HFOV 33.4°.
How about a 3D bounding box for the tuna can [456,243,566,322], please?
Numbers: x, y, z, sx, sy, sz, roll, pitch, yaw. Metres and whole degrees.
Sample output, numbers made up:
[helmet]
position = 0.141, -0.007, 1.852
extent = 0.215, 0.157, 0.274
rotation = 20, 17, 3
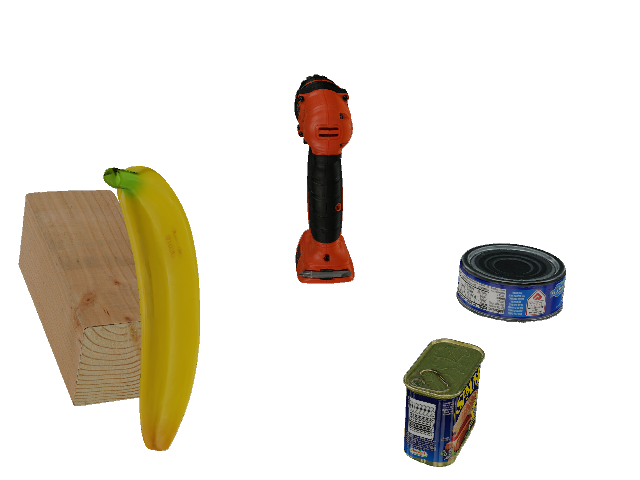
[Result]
[tuna can]
position = 0.154, 0.033, 0.860
extent = 0.086, 0.034, 0.086
rotation = 1, 22, -1

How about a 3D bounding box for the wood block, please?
[wood block]
position = -0.210, 0.046, 0.995
extent = 0.090, 0.091, 0.206
rotation = -4, 37, -30

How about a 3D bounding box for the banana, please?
[banana]
position = -0.101, 0.033, 0.648
extent = 0.037, 0.198, 0.069
rotation = 11, 32, 27

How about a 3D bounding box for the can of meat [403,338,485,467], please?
[can of meat]
position = 0.118, 0.157, 1.034
extent = 0.057, 0.084, 0.102
rotation = 12, 27, 23

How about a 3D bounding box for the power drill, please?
[power drill]
position = 0.001, -0.064, 1.056
extent = 0.057, 0.188, 0.184
rotation = -2, 19, -1
